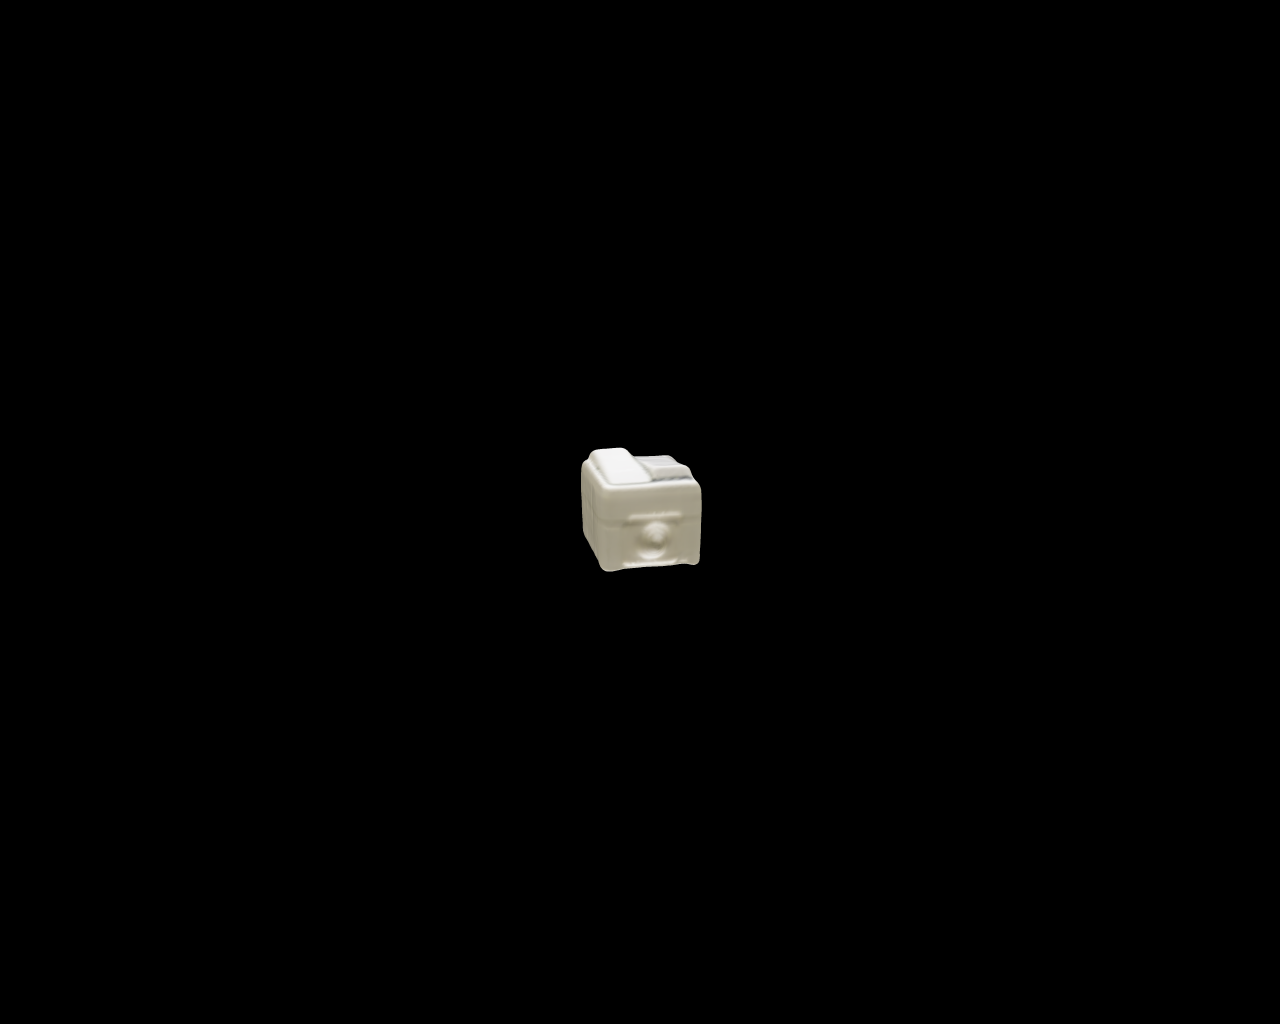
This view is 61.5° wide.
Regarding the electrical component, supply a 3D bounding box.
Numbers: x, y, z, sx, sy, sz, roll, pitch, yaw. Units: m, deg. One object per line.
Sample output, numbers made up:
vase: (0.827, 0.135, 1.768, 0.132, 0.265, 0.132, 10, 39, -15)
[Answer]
electrical component: (0.001, -0.003, 0.650, 0.062, 0.061, 0.096, -3, 16, -11)
